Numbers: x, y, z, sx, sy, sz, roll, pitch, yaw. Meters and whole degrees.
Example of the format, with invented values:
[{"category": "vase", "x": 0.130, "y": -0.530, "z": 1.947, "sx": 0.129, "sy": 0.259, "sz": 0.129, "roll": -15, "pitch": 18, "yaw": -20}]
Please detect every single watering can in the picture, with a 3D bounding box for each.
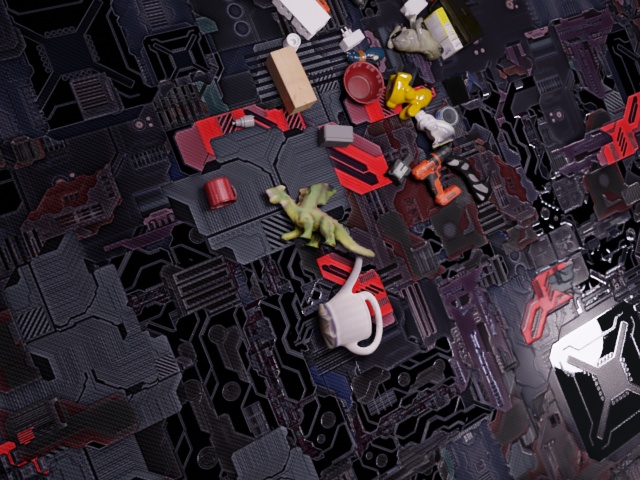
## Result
[{"category": "watering can", "x": 0.093, "y": 0.227, "z": 1.749, "sx": 0.225, "sy": 0.103, "sz": 0.349, "roll": -12, "pitch": 87, "yaw": -20}]

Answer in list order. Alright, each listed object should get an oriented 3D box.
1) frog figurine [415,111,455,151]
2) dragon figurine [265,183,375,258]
[{"category": "frog figurine", "x": 0.436, "y": -0.428, "z": 1.953, "sx": 0.138, "sy": 0.121, "sz": 0.160, "roll": -13, "pitch": 78, "yaw": -52}, {"category": "dragon figurine", "x": 0.005, "y": -0.089, "z": 1.761, "sx": 0.409, "sy": 0.120, "sz": 0.247, "roll": 14, "pitch": 70, "yaw": -13}]
